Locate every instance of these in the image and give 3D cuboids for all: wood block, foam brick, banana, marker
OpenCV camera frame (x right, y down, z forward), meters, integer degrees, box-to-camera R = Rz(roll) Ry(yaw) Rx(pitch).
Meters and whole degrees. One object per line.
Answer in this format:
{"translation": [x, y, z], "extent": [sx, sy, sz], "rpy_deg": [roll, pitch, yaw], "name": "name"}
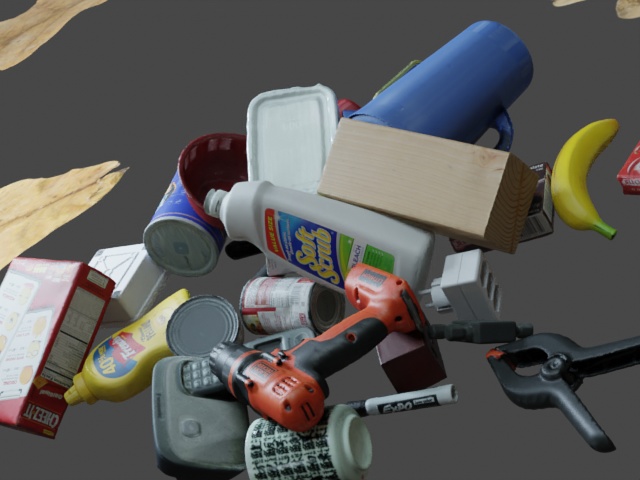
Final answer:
{"translation": [0.113, -0.060, 1.137], "extent": [0.206, 0.090, 0.091], "rpy_deg": [16, 86, 34], "name": "wood block"}
{"translation": [0.088, 0.108, 1.071], "extent": [0.051, 0.053, 0.078], "rpy_deg": [-25, 33, 11], "name": "foam brick"}
{"translation": [0.286, -0.071, 1.156], "extent": [0.069, 0.037, 0.197], "rpy_deg": [17, 47, 0], "name": "banana"}
{"translation": [0.076, 0.159, 1.044], "extent": [0.121, 0.020, 0.020], "rpy_deg": [-14, 36, 27], "name": "marker"}

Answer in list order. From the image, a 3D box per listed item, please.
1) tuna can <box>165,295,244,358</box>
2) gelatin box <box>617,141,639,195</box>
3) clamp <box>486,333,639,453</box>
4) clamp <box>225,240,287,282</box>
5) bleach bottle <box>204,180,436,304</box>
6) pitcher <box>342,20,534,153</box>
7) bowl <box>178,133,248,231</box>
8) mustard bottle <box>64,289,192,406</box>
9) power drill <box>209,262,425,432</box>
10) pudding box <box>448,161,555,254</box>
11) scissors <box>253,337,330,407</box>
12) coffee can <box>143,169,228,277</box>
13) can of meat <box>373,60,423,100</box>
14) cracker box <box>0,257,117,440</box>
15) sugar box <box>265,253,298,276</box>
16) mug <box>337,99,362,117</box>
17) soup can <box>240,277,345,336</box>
{"translation": [-0.130, 0.107, 1.214], "extent": [0.086, 0.033, 0.086], "rpy_deg": [-6, 59, 9], "name": "tuna can"}
{"translation": [0.364, -0.084, 1.115], "extent": [0.073, 0.030, 0.089], "rpy_deg": [9, 50, 46], "name": "gelatin box"}
{"translation": [0.227, 0.115, 0.955], "extent": [0.120, 0.039, 0.172], "rpy_deg": [-42, 33, -18], "name": "clamp"}
{"translation": [-0.019, -0.004, 1.322], "extent": [0.210, 0.036, 0.164], "rpy_deg": [-29, 24, 3], "name": "clamp"}
{"translation": [-0.008, 0.001, 1.148], "extent": [0.251, 0.103, 0.068], "rpy_deg": [18, 32, 15], "name": "bleach bottle"}
{"translation": [0.160, -0.158, 1.310], "extent": [0.242, 0.149, 0.145], "rpy_deg": [-42, 20, -24], "name": "pitcher"}
{"translation": [-0.109, -0.062, 1.367], "extent": [0.162, 0.162, 0.055], "rpy_deg": [-71, 6, -45], "name": "bowl"}
{"translation": [-0.223, 0.142, 1.286], "extent": [0.191, 0.058, 0.096], "rpy_deg": [-33, 39, -1], "name": "mustard bottle"}
{"translation": [-0.005, 0.099, 1.042], "extent": [0.187, 0.057, 0.185], "rpy_deg": [-37, 29, -19], "name": "power drill"}
{"translation": [0.202, -0.033, 1.176], "extent": [0.114, 0.039, 0.090], "rpy_deg": [-15, 36, 27], "name": "pudding box"}
{"translation": [-0.034, 0.147, 1.157], "extent": [0.202, 0.016, 0.096], "rpy_deg": [0, 45, 40], "name": "scissors"}
{"translation": [-0.165, -0.035, 1.432], "extent": [0.103, 0.102, 0.140], "rpy_deg": [-13, 37, 28], "name": "coffee can"}
{"translation": [0.136, -0.190, 1.428], "extent": [0.102, 0.057, 0.084], "rpy_deg": [-43, 35, -16], "name": "can of meat"}
{"translation": [-0.362, 0.132, 1.351], "extent": [0.164, 0.072, 0.213], "rpy_deg": [2, 66, 43], "name": "cracker box"}
{"translation": [0.024, -0.008, 1.233], "extent": [0.176, 0.048, 0.093], "rpy_deg": [-5, 31, 0], "name": "sugar box"}
{"translation": [0.028, -0.134, 1.410], "extent": [0.081, 0.093, 0.117], "rpy_deg": [-37, 16, -17], "name": "mug"}
{"translation": [-0.031, 0.074, 1.204], "extent": [0.102, 0.068, 0.068], "rpy_deg": [-3, 42, 37], "name": "soup can"}
